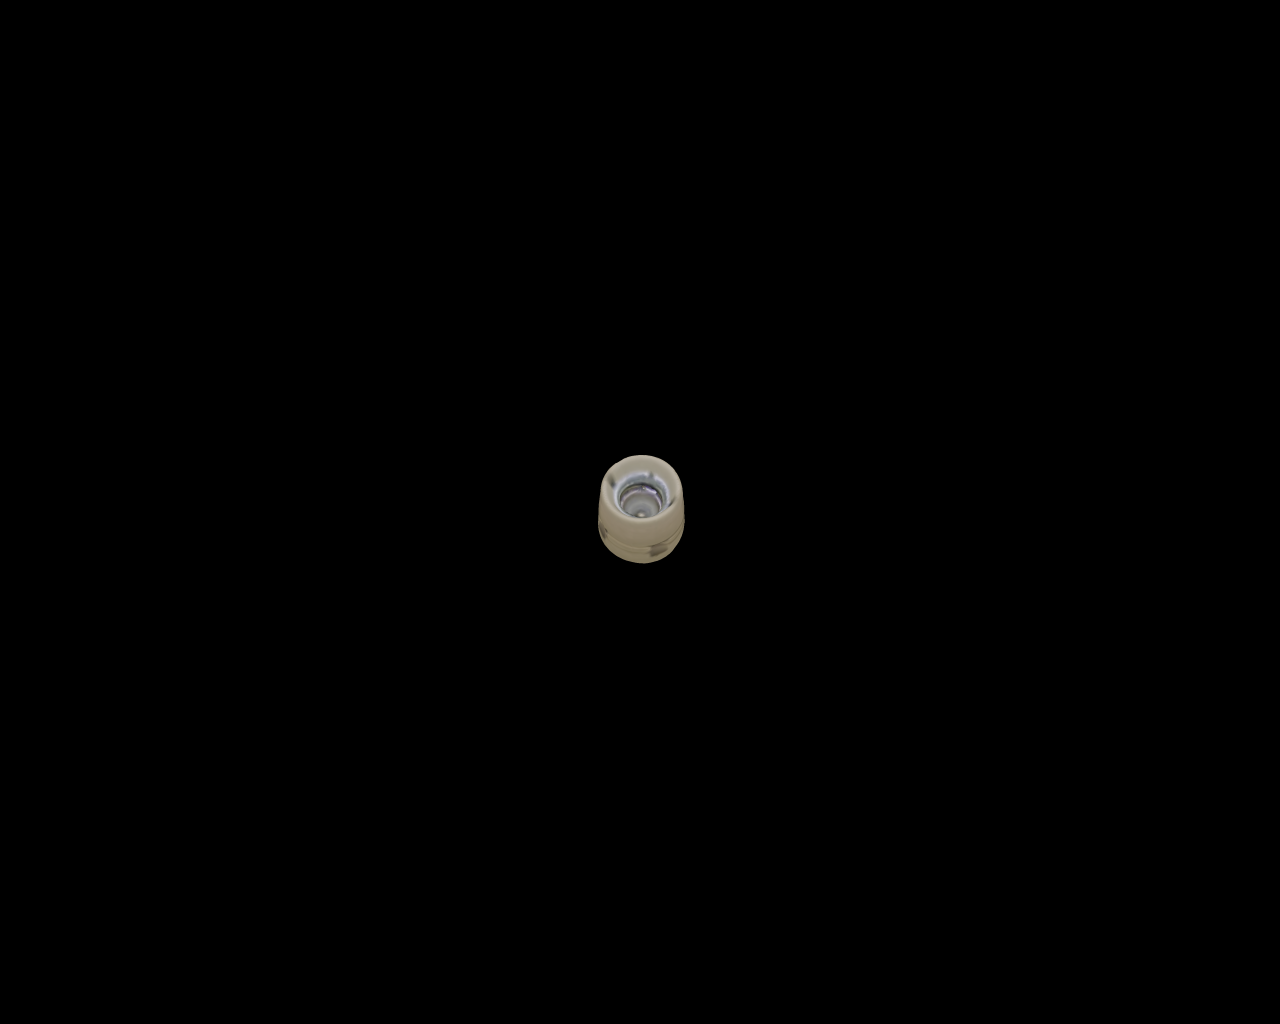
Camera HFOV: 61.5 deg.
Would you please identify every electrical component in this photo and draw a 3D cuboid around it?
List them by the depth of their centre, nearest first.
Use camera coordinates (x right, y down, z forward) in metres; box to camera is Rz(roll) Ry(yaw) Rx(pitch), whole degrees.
[{"bbox_3d":[0.001,-0.003,0.650,0.055,0.055,0.047,0,-31,0],"label":"electrical component"}]
